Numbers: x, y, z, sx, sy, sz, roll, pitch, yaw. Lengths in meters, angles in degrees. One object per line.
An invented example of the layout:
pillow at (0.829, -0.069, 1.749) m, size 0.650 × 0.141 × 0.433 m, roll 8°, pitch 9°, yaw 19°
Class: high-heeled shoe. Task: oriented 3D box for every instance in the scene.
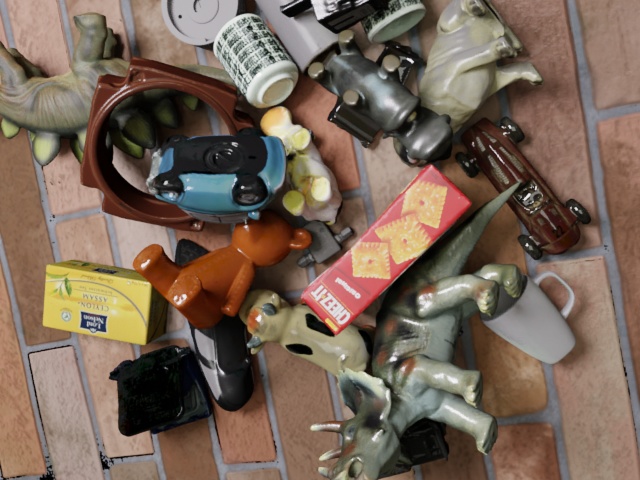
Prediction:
high-heeled shoe at (-0.164, 0.128, 0.798) m, size 0.249 × 0.086 × 0.145 m, roll 60°, pitch 142°, yaw 23°

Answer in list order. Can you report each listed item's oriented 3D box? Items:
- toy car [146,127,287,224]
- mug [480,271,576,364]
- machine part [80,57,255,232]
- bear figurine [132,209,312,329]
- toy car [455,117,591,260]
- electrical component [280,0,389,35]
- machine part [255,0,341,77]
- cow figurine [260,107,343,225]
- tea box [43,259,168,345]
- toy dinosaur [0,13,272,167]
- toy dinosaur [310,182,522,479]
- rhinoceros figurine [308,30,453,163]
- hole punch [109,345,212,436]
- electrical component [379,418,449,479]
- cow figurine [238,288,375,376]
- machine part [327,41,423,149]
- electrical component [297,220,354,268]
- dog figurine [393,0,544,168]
toy car at (-0.119, -0.065, 0.648) m, size 0.162 × 0.102 × 0.109 m, roll -5°, pitch 51°, yaw -3°
mug at (0.282, 0.099, 0.694) m, size 0.107 × 0.081 × 0.109 m, roll 43°, pitch 95°, yaw -7°
machine part at (-0.198, -0.120, 0.706) m, size 0.201 × 0.087 × 0.200 m, roll 12°, pitch 111°, yaw -20°
bear figurine at (-0.115, 0.019, 0.696) m, size 0.196 × 0.131 × 0.120 m, roll -45°, pitch 55°, yaw -13°
toy car at (0.259, -0.068, 0.692) m, size 0.089 × 0.053 × 0.202 m, roll -37°, pitch 89°, yaw 14°
electrical component at (0.014, -0.277, 0.632) m, size 0.119 × 0.075 × 0.047 m, roll -19°, pitch 91°, yaw 18°
machine part at (-0.036, -0.308, 0.711) m, size 0.079 × 0.079 × 0.243 m, roll -33°, pitch 90°, yaw 12°
cow figurine at (-0.021, -0.101, 0.726) m, size 0.068 × 0.098 × 0.167 m, roll -29°, pitch 66°, yaw 16°
tea box at (-0.320, 0.091, 0.807) m, size 0.170 × 0.068 × 0.098 m, roll 7°, pitch 96°, yaw 9°
toy dinosaur at (-0.310, -0.206, 0.764) m, size 0.472 × 0.105 × 0.198 m, roll -11°, pitch 101°, yaw 6°
toy dinosaur at (0.123, 0.110, 0.645) m, size 0.192 × 0.131 × 0.405 m, roll 3°, pitch 58°, yaw 34°
rhinoceros figurine at (0.070, -0.160, 0.621) m, size 0.073 × 0.112 × 0.190 m, roll -46°, pitch 61°, yaw 2°
hole punch at (-0.233, 0.227, 0.804) m, size 0.142 × 0.092 × 0.116 m, roll -22°, pitch 61°, yaw 14°
electrical component at (0.101, 0.261, 0.720) m, size 0.134 × 0.115 × 0.058 m, roll -19°, pitch 90°, yaw 10°
cow figurine at (-0.022, 0.126, 0.725) m, size 0.195 × 0.127 × 0.085 m, roll 25°, pitch 96°, yaw 5°
machine part at (0.074, -0.198, 0.713) m, size 0.084 × 0.039 × 0.139 m, roll 34°, pitch 98°, yaw -13°
electrical component at (-0.002, -0.002, 0.761) m, size 0.094 × 0.021 × 0.063 m, roll -35°, pitch 88°, yaw 12°
dog figurine at (0.155, -0.204, 0.685) m, size 0.190 × 0.121 × 0.172 m, roll -36°, pitch 44°, yaw 33°
